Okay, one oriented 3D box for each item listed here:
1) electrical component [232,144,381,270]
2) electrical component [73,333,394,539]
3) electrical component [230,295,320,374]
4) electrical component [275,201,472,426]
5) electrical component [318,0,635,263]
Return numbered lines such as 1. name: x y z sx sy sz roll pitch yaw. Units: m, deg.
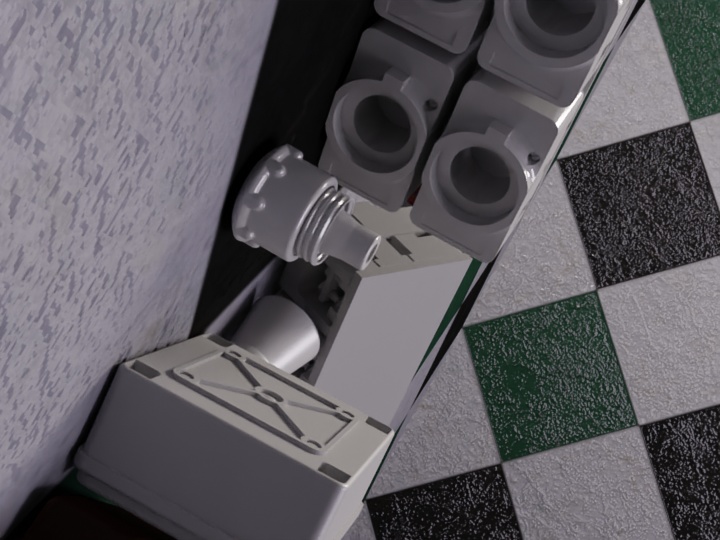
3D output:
1. electrical component: -0.021 -0.022 0.469 0.048 0.062 0.048 -58 170 -15
2. electrical component: -0.051 0.080 0.476 0.056 0.109 0.109 -65 170 9
3. electrical component: -0.057 0.049 0.566 0.065 0.044 0.044 -47 164 -41
4. electrical component: -0.011 0.038 0.644 0.089 0.061 0.150 -9 134 -42
5. electrical component: 0.057 -0.104 0.513 0.060 0.105 0.186 -50 166 -50
